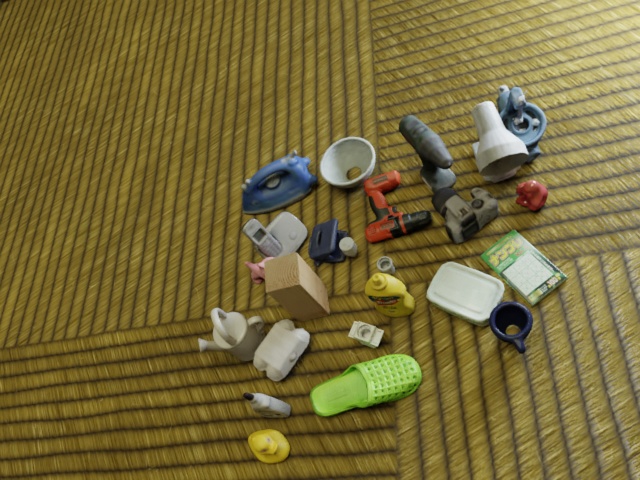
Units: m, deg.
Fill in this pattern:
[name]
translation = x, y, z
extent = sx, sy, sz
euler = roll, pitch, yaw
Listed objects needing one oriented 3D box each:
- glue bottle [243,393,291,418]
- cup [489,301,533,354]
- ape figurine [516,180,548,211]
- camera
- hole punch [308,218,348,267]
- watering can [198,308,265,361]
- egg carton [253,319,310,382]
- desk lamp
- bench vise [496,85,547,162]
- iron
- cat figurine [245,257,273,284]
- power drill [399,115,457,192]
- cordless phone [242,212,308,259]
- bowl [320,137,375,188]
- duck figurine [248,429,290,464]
[glue bottle]
translation = -0.136, 0.389, 1.362
extent = 0.078, 0.174, 0.037
euler = -5, 61, 21
[cup]
translation = 0.430, 0.205, 1.266
extent = 0.091, 0.095, 0.117
euler = -21, 57, 12
[ape figurine]
translation = 0.520, -0.117, 1.407
extent = 0.076, 0.092, 0.077
euler = -17, 58, 15
[camera]
translation = 0.357, -0.088, 1.456
extent = 0.143, 0.101, 0.136
euler = -37, 55, 1
[hole punch]
translation = 0.014, 0.006, 1.559
extent = 0.100, 0.091, 0.108
euler = -4, 62, 22
[watering can]
translation = -0.230, 0.242, 1.471
extent = 0.173, 0.195, 0.100
euler = -46, 55, -6
[egg carton]
translation = -0.097, 0.282, 1.468
extent = 0.107, 0.070, 0.150
euler = 27, 76, 33
[desk lamp]
translation = 0.436, -0.231, 1.432
extent = 0.117, 0.214, 0.203
euler = -20, 57, 13
[bench vise]
translation = 0.486, -0.325, 1.458
extent = 0.121, 0.220, 0.207
euler = -35, 55, 2
[iron]
translation = -0.145, -0.171, 1.694
extent = 0.258, 0.142, 0.118
euler = -28, 56, 7
[cat figurine]
translation = -0.149, 0.081, 1.572
extent = 0.127, 0.118, 0.067
euler = 11, 68, 28
[power drill]
translation = 0.290, -0.216, 1.489
extent = 0.075, 0.209, 0.229
euler = -34, 55, 3
[cordless phone]
translation = -0.128, -0.025, 1.580
extent = 0.093, 0.186, 0.148
euler = 31, 79, 34
[bowl]
translation = 0.088, -0.211, 1.656
extent = 0.167, 0.075, 0.167
euler = -10, 59, 18
[duck figurine]
translation = -0.132, 0.486, 1.361
extent = 0.104, 0.086, 0.077
euler = 12, 68, 28
